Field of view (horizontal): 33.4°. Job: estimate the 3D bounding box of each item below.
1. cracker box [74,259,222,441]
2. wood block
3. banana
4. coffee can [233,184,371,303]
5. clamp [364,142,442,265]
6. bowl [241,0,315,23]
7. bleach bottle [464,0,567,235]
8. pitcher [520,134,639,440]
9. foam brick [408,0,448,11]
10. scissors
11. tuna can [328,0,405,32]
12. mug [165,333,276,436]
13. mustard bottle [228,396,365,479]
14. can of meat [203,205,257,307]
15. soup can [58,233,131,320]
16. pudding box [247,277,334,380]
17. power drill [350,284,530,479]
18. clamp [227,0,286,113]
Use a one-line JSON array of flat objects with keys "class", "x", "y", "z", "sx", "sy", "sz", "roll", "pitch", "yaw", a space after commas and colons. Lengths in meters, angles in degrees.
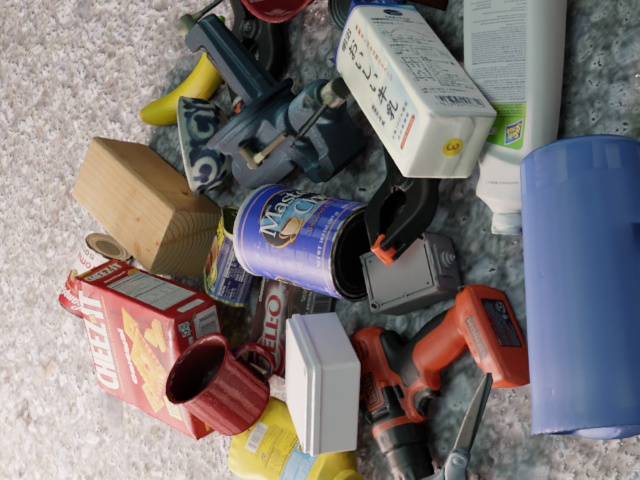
[{"class": "cracker box", "x": -0.203, "y": 0.130, "z": 1.296, "sx": 0.214, "sy": 0.071, "sz": 0.164, "roll": 16, "pitch": 122, "yaw": 44}, {"class": "wood block", "x": -0.217, "y": -0.044, "z": 1.351, "sx": 0.206, "sy": 0.090, "sz": 0.090, "roll": 39, "pitch": 112, "yaw": 40}, {"class": "banana", "x": -0.167, "y": -0.194, "z": 1.356, "sx": 0.198, "sy": 0.037, "sz": 0.069, "roll": -41, "pitch": 45, "yaw": 33}, {"class": "coffee can", "x": -0.007, "y": 0.001, "z": 1.124, "sx": 0.141, "sy": 0.102, "sz": 0.103, "roll": 14, "pitch": 96, "yaw": 40}, {"class": "clamp", "x": 0.097, "y": -0.057, "z": 1.043, "sx": 0.120, "sy": 0.039, "sz": 0.171, "roll": -18, "pitch": 47, "yaw": 43}, {"class": "bowl", "x": -0.030, "y": -0.319, "z": 1.167, "sx": 0.162, "sy": 0.055, "sz": 0.162, "roll": 10, "pitch": 104, "yaw": 45}, {"class": "bleach bottle", "x": 0.175, "y": -0.131, "z": 0.993, "sx": 0.103, "sy": 0.067, "sz": 0.251, "roll": 4, "pitch": 92, "yaw": 48}, {"class": "pitcher", "x": 0.237, "y": 0.039, "z": 0.872, "sx": 0.149, "sy": 0.145, "sz": 0.243, "roll": -6, "pitch": 77, "yaw": 11}, {"class": "foam brick", "x": 0.104, "y": -0.280, "z": 1.082, "sx": 0.053, "sy": 0.051, "sz": 0.078, "roll": 26, "pitch": 104, "yaw": 43}, {"class": "scissors", "x": 0.141, "y": 0.216, "z": 0.983, "sx": 0.096, "sy": 0.016, "sz": 0.202, "roll": 33, "pitch": 119, "yaw": 2}, {"class": "tuna can", "x": 0.050, "y": -0.261, "z": 1.147, "sx": 0.086, "sy": 0.033, "sz": 0.086, "roll": -5, "pitch": 83, "yaw": 44}, {"class": "mug", "x": -0.100, "y": 0.155, "z": 1.170, "sx": 0.117, "sy": 0.081, "sz": 0.093, "roll": -38, "pitch": 31, "yaw": 13}, {"class": "mustard bottle", "x": -0.015, "y": 0.239, "z": 1.133, "sx": 0.192, "sy": 0.058, "sz": 0.096, "roll": 18, "pitch": 76, "yaw": 49}, {"class": "can of meat", "x": -0.097, "y": 0.018, "z": 1.230, "sx": 0.102, "sy": 0.057, "sz": 0.084, "roll": -108, "pitch": 36, "yaw": -67}, {"class": "soup can", "x": -0.304, "y": 0.050, "z": 1.444, "sx": 0.069, "sy": 0.068, "sz": 0.102, "roll": 44, "pitch": 115, "yaw": 38}, {"class": "pudding box", "x": -0.033, "y": 0.096, "z": 1.192, "sx": 0.090, "sy": 0.039, "sz": 0.113, "roll": 18, "pitch": 100, "yaw": 44}, {"class": "power drill", "x": 0.115, "y": 0.141, "z": 1.028, "sx": 0.188, "sy": 0.057, "sz": 0.184, "roll": -37, "pitch": 62, "yaw": 36}, {"class": "clamp", "x": -0.066, "y": -0.252, "z": 1.259, "sx": 0.165, "sy": 0.036, "sz": 0.210, "roll": 1, "pitch": 86, "yaw": 43}]
